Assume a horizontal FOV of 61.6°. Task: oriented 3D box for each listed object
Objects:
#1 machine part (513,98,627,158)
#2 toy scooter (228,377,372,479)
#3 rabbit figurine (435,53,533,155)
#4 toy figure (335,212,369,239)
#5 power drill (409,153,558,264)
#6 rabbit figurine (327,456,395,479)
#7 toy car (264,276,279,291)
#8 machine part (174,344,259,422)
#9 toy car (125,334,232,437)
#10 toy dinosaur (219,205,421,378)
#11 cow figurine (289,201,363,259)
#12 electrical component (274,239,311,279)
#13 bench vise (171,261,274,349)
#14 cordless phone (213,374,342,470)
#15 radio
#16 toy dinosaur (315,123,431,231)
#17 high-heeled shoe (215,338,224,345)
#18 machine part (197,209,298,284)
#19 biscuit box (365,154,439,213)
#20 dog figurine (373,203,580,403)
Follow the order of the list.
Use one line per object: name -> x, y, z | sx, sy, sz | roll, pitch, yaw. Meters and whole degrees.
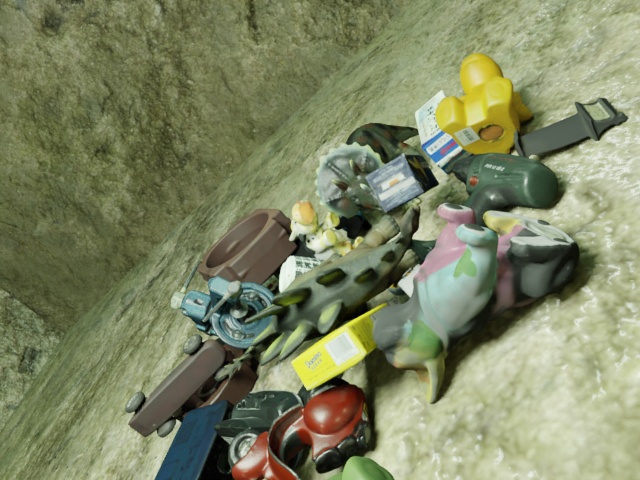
machine part -> 0.344, -0.155, 0.755 | 0.139, 0.039, 0.084 | -23, 35, 17
toy scooter -> -0.010, 0.243, 0.621 | 0.184, 0.075, 0.135 | -27, 28, -15
rabbit figurine -> 0.277, -0.228, 0.874 | 0.122, 0.162, 0.173 | -31, 46, 40
toy figure -> 0.071, -0.071, 1.097 | 0.089, 0.082, 0.180 | -27, 20, 17
power drill -> 0.213, -0.042, 0.774 | 0.207, 0.086, 0.232 | -42, 19, -11
rabbit figurine -> 0.031, 0.282, 0.489 | 0.159, 0.121, 0.170 | -57, 3, -11
toy car -> -0.114, 0.059, 1.250 | 0.073, 0.056, 0.202 | -47, 17, 15
machine part -> -0.189, 0.271, 0.986 | 0.179, 0.056, 0.179 | -38, 21, 17
toy car -> -0.242, 0.249, 0.922 | 0.202, 0.089, 0.053 | -45, 22, -2
toy dinosaur -> -0.010, 0.093, 0.774 | 0.198, 0.105, 0.471 | -26, -16, -43
cow figurine -> -0.002, -0.005, 0.982 | 0.098, 0.167, 0.068 | -24, 35, 44
electrical component -> -0.030, 0.043, 1.108 | 0.115, 0.058, 0.134 | -33, 23, 37
bench vise -> -0.163, 0.113, 0.938 | 0.129, 0.224, 0.240 | -58, -9, -23
cordless phone -> -0.049, 0.232, 0.775 | 0.147, 0.088, 0.184 | -22, 20, 50
radio -> -0.184, 0.355, 0.790 | 0.131, 0.073, 0.230 | -30, 27, 35
toy dinosaur -> 0.105, -0.153, 1.023 | 0.131, 0.192, 0.405 | -30, 27, 34
high-heeled shoe -> -0.159, 0.137, 1.158 | 0.145, 0.086, 0.249 | -24, 33, 38
machine part -> -0.152, 0.028, 1.145 | 0.201, 0.087, 0.201 | -45, 23, -19
biscuit box -> 0.127, -0.087, 0.793 | 0.063, 0.059, 0.202 | -30, -1, 20
dog figurine -> 0.165, 0.076, 0.604 | 0.109, 0.191, 0.219 | -107, 28, -64
